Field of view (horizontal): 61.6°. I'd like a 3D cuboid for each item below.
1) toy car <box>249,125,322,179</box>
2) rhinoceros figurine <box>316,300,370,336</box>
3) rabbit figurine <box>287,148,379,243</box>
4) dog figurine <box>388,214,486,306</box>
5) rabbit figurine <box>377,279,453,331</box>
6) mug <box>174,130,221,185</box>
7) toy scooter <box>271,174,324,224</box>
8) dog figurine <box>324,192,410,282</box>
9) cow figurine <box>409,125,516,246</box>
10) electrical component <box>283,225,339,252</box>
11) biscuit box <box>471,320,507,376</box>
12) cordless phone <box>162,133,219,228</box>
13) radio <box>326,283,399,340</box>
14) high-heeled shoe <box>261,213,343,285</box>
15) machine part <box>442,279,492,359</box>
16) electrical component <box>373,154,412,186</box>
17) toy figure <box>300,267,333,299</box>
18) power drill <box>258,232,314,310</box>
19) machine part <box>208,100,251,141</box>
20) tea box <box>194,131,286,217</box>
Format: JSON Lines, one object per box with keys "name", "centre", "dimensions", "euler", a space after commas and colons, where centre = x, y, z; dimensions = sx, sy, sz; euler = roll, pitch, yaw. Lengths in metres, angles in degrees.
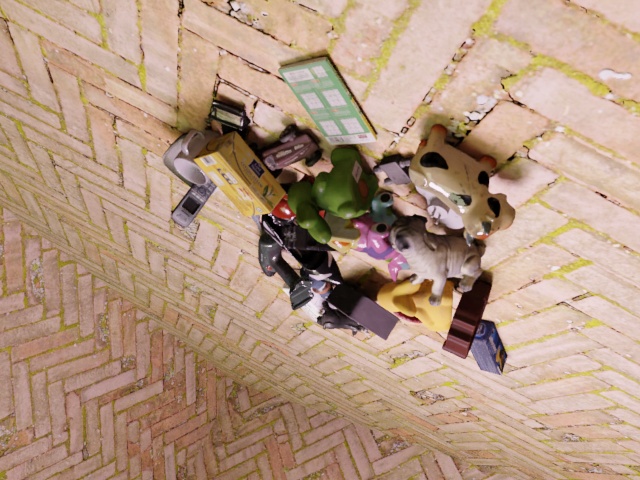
{"name": "toy car", "centre": [-0.080, -0.169, 1.079], "dimensions": [0.089, 0.053, 0.202], "euler": [45, 150, -27]}
{"name": "rhinoceros figurine", "centre": [0.082, 0.233, 1.592], "dimensions": [0.190, 0.073, 0.112], "euler": [10, -166, -34]}
{"name": "rabbit figurine", "centre": [0.011, -0.074, 1.032], "dimensions": [0.170, 0.159, 0.121], "euler": [-9, 147, 34]}
{"name": "dog figurine", "centre": [0.229, 0.008, 1.026], "dimensions": [0.121, 0.172, 0.190], "euler": [37, 159, 47]}
{"name": "rabbit figurine", "centre": [0.211, 0.139, 1.207], "dimensions": [0.173, 0.121, 0.162], "euler": [7, 176, 17]}
{"name": "mug", "centre": [-0.254, -0.190, 1.141], "dimensions": [0.081, 0.107, 0.109], "euler": [12, 147, 27]}
{"name": "toy scooter", "centre": [-0.045, -0.091, 1.161], "dimensions": [0.184, 0.075, 0.135], "euler": [8, 149, 28]}
{"name": "dog figurine", "centre": [0.117, 0.006, 1.136], "dimensions": [0.192, 0.108, 0.219], "euler": [-5, 147, 19]}
{"name": "cow figurine", "centre": [0.230, -0.079, 0.862], "dimensions": [0.195, 0.127, 0.085], "euler": [33, 157, -6]}
{"name": "electrical component", "centre": [-0.003, -0.004, 1.241], "dimensions": [0.115, 0.058, 0.134], "euler": [7, -178, 41]}
{"name": "biscuit box", "centre": [0.435, 0.279, 1.400], "dimensions": [0.063, 0.059, 0.202], "euler": [9, 149, 36]}
{"name": "cordless phone", "centre": [-0.303, -0.132, 1.207], "dimensions": [0.146, 0.184, 0.089], "euler": [41, 156, -27]}
{"name": "radio", "centre": [0.111, 0.186, 1.434], "dimensions": [0.131, 0.073, 0.230], "euler": [35, 177, -15]}
{"name": "high-heeled shoe", "centre": [-0.041, 0.015, 1.316], "dimensions": [0.249, 0.086, 0.145], "euler": [37, 171, 15]}
{"name": "machine part", "centre": [0.326, 0.171, 1.187], "dimensions": [0.056, 0.179, 0.179], "euler": [21, 154, 20]}
{"name": "electrical component", "centre": [0.143, -0.125, 0.978], "dimensions": [0.063, 0.021, 0.094], "euler": [42, 150, -28]}
{"name": "toy figure", "centre": [-0.002, 0.122, 1.532], "dimensions": [0.064, 0.058, 0.154], "euler": [15, 158, 40]}
{"name": "power drill", "centre": [-0.100, 0.090, 1.481], "dimensions": [0.207, 0.086, 0.231], "euler": [55, 160, 31]}
{"name": "machine part", "centre": [-0.180, -0.225, 1.088], "dimensions": [0.084, 0.039, 0.138], "euler": [16, 151, 5]}
{"name": "tea box", "centre": [-0.163, -0.131, 1.102], "dimensions": [0.098, 0.068, 0.169], "euler": [-2, 136, 48]}
